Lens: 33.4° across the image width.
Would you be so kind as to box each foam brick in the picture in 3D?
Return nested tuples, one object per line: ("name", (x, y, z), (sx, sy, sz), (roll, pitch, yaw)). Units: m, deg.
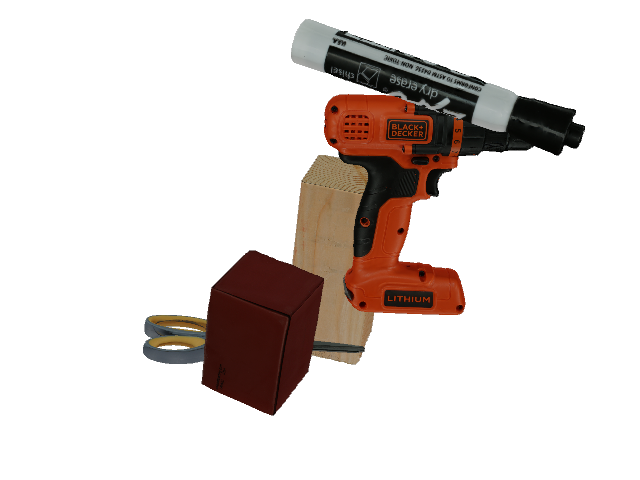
("foam brick", (-0.036, 0.055, 0.649), (0.053, 0.078, 0.051), (21, 35, 16))

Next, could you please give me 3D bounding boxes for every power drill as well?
("power drill", (0.092, -0.032, 0.901), (0.184, 0.188, 0.057), (2, 17, -1))

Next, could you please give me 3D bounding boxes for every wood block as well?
("wood block", (0.020, 0.021, 1.190), (0.090, 0.206, 0.090), (12, 26, 9))

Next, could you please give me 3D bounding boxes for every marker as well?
("marker", (0.046, -0.061, 0.427), (0.121, 0.020, 0.020), (21, 5, 13))

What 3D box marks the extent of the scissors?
("scissors", (-0.069, 0.096, 0.948), (0.202, 0.016, 0.096), (9, 18, 14))
